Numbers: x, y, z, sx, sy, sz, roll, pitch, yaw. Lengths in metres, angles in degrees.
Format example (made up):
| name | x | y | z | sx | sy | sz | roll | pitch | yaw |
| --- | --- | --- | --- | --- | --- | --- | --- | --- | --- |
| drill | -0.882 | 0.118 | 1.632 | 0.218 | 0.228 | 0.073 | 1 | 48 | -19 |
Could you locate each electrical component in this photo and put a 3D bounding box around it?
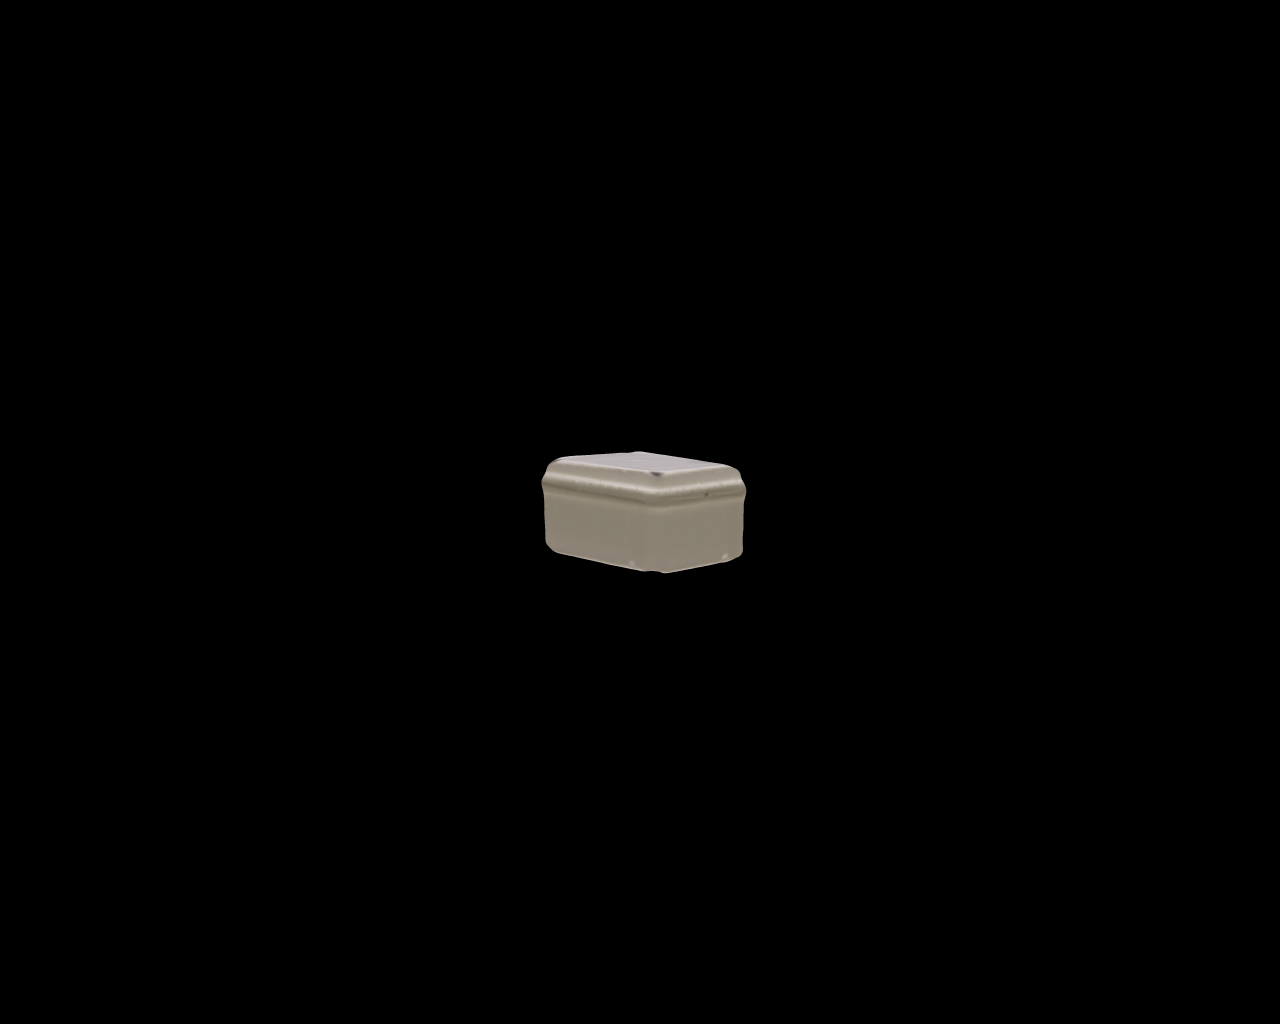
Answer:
| name | x | y | z | sx | sy | sz | roll | pitch | yaw |
| --- | --- | --- | --- | --- | --- | --- | --- | --- | --- |
| electrical component | 0.001 | -0.003 | 0.650 | 0.078 | 0.057 | 0.113 | -7 | 12 | -39 |
